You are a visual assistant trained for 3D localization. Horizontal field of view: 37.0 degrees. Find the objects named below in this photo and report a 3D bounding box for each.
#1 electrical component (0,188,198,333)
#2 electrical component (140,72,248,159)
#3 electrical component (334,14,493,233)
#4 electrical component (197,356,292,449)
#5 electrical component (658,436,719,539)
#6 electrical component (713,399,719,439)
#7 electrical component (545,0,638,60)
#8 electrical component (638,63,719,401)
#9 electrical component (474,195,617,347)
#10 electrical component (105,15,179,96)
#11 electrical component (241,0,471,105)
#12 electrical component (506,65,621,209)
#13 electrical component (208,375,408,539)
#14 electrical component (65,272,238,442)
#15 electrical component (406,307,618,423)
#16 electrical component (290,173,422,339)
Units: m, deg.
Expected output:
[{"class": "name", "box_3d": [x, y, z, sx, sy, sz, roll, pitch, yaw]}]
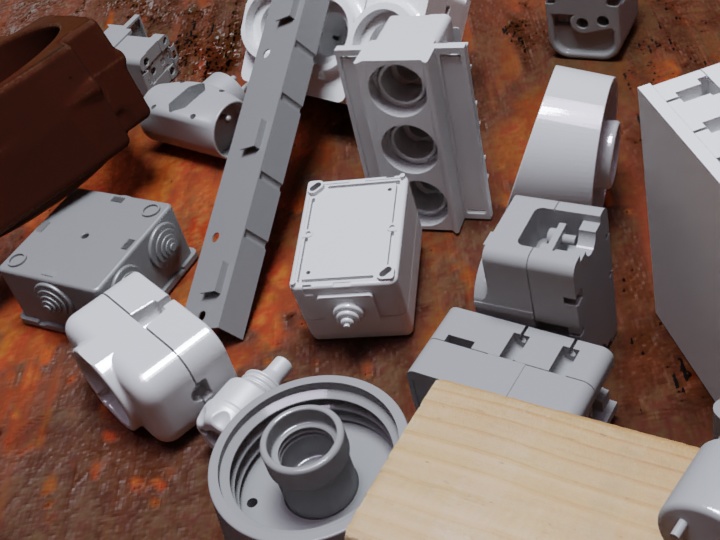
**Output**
[{"class": "electrical component", "box_3d": [-0.168, -0.005, 0.690, 0.100, 0.048, 0.099, 11, 48, 28]}, {"class": "electrical component", "box_3d": [-0.111, -0.121, 0.804, 0.077, 0.043, 0.079, 18, 51, 33]}, {"class": "electrical component", "box_3d": [0.038, -0.090, 0.661, 0.079, 0.121, 0.063, 3, 42, 21]}, {"class": "electrical component", "box_3d": [-0.058, 0.071, 0.582, 0.035, 0.035, 0.061, 15, 47, 31]}, {"class": "electrical component", "box_3d": [0.135, 0.073, 0.372, 0.040, 0.040, 0.078, 21, 52, 35]}, {"class": "electrical component", "box_3d": [0.208, 0.069, 0.480, 0.089, 0.055, 0.050, -25, 42, -9]}, {"class": "electrical component", "box_3d": [0.167, -0.207, 0.768, 0.054, 0.095, 0.059, 10, 47, 27]}, {"class": "electrical component", "box_3d": [0.183, -0.013, 0.507, 0.062, 0.150, 0.089, -19, 41, -1]}, {"class": "electrical component", "box_3d": [0.095, 0.011, 0.554, 0.056, 0.089, 0.050, 11, 48, 29]}, {"class": "electrical component", "box_3d": [-0.188, -0.170, 0.885, 0.064, 0.042, 0.081, 11, 48, 24]}, {"class": "electrical component", "box_3d": [-0.009, -0.165, 0.771, 0.150, 0.089, 0.062, 19, 11, 34]}, {"class": "electrical component", "box_3d": [0.119, -0.070, 0.636, 0.064, 0.099, 0.099, 9, 47, 18]}, {"class": "electrical component", "box_3d": [-0.021, 0.099, 0.518, 0.108, 0.060, 0.108, -9, 41, 8]}, {"class": "electrical component", "box_3d": [-0.122, 0.051, 0.609, 0.059, 0.053, 0.095, -38, 45, -23]}, {"class": "electrical component", "box_3d": [0.074, 0.064, 0.534, 0.089, 0.050, 0.055, 15, 50, 30]}, {"class": "electrical component", "box_3d": [0.000, 0.000, 0.625, 0.062, 0.061, 0.096, -4, 50, 14]}]
